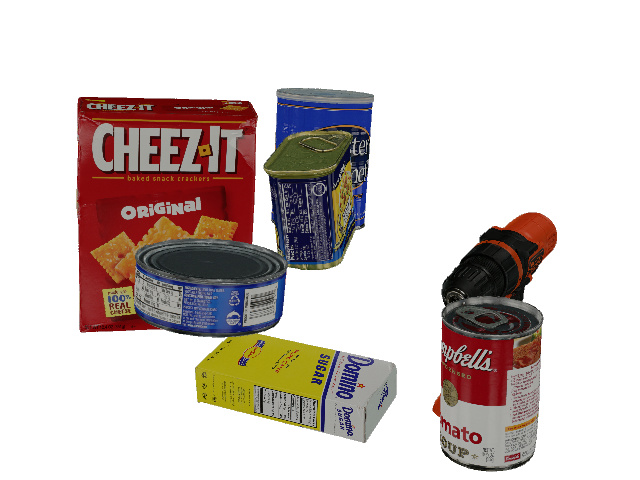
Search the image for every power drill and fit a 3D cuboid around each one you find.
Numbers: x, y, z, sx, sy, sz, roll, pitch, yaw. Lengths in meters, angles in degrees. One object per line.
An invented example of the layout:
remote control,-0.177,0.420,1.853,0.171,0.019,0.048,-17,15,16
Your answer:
power drill,0.153,0.080,0.983,0.057,0.188,0.184,24,32,27

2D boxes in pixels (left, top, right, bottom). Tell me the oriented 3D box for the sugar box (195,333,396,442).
sugar box,-0.023,0.137,1.030,0.176,0.048,0.093,7,24,21

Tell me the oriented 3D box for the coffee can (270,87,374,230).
coffee can,0.001,-0.087,1.133,0.103,0.140,0.103,3,12,-1

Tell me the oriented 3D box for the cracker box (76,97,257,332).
cracker box,-0.146,-0.023,1.008,0.164,0.214,0.072,0,20,-13

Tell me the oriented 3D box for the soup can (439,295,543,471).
soup can,0.116,0.097,0.733,0.068,0.102,0.068,-1,19,0

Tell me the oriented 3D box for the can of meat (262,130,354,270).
can of meat,-0.005,-0.033,0.854,0.057,0.084,0.102,0,23,13

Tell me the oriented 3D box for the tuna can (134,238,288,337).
tuna can,-0.062,0.026,0.603,0.086,0.034,0.086,5,14,-1
